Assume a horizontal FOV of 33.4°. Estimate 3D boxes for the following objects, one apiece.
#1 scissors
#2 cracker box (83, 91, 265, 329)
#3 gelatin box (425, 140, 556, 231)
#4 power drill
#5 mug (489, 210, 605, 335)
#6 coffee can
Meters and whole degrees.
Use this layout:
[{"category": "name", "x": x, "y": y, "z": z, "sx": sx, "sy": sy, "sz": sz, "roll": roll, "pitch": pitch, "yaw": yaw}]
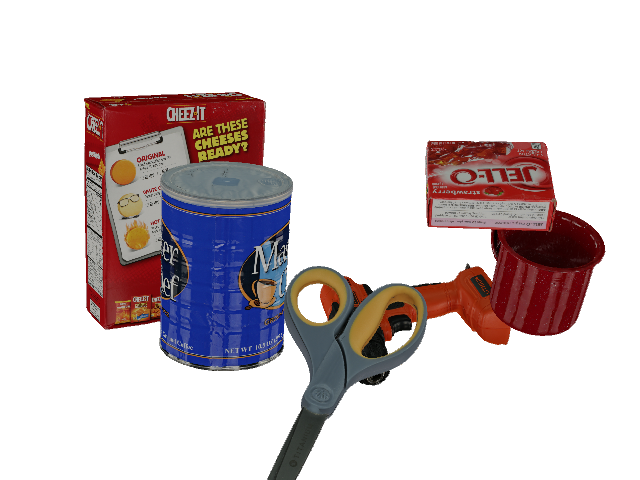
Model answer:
[{"category": "scissors", "x": -0.012, "y": 0.077, "z": 0.609, "sx": 0.096, "sy": 0.016, "sz": 0.201, "roll": 31, "pitch": 47, "yaw": 22}, {"category": "cracker box", "x": -0.143, "y": -0.032, "z": 1.035, "sx": 0.163, "sy": 0.214, "sz": 0.072, "roll": -7, "pitch": 19, "yaw": -30}, {"category": "gelatin box", "x": 0.120, "y": -0.041, "z": 0.763, "sx": 0.089, "sy": 0.030, "sz": 0.073, "roll": 1, "pitch": 38, "yaw": 4}, {"category": "power drill", "x": 0.102, "y": 0.086, "z": 1.136, "sx": 0.187, "sy": 0.057, "sz": 0.184, "roll": -5, "pitch": 28, "yaw": -10}, {"category": "mug", "x": 0.190, "y": 0.024, "z": 0.954, "sx": 0.093, "sy": 0.081, "sz": 0.117, "roll": -17, "pitch": 42, "yaw": -27}, {"category": "coffee can", "x": -0.076, "y": 0.018, "z": 0.847, "sx": 0.103, "sy": 0.140, "sz": 0.103, "roll": 3, "pitch": 20, "yaw": -1}]
